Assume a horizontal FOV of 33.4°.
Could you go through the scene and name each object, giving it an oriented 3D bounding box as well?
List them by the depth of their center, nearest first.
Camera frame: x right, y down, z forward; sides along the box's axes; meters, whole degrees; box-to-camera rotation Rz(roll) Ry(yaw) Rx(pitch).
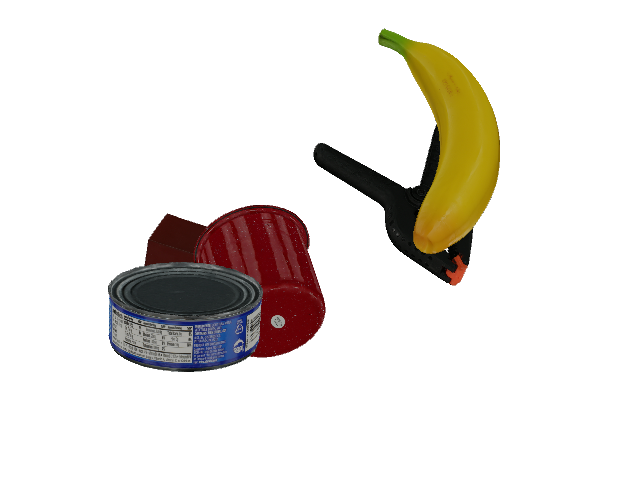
[{"bbox_3d":[-0.076,0.042,0.598,0.086,0.034,0.086,3,18,-1],"label":"tuna can"},{"bbox_3d":[0.080,-0.064,0.677,0.069,0.198,0.037,-3,-43,-4],"label":"banana"},{"bbox_3d":[-0.053,0.041,0.813,0.117,0.081,0.093,-41,-47,20],"label":"mug"},{"bbox_3d":[-0.124,0.018,1.024,0.078,0.051,0.053,18,34,7],"label":"foam brick"},{"bbox_3d":[0.092,-0.042,1.133,0.164,0.210,0.036,-8,-35,-16],"label":"clamp"}]
